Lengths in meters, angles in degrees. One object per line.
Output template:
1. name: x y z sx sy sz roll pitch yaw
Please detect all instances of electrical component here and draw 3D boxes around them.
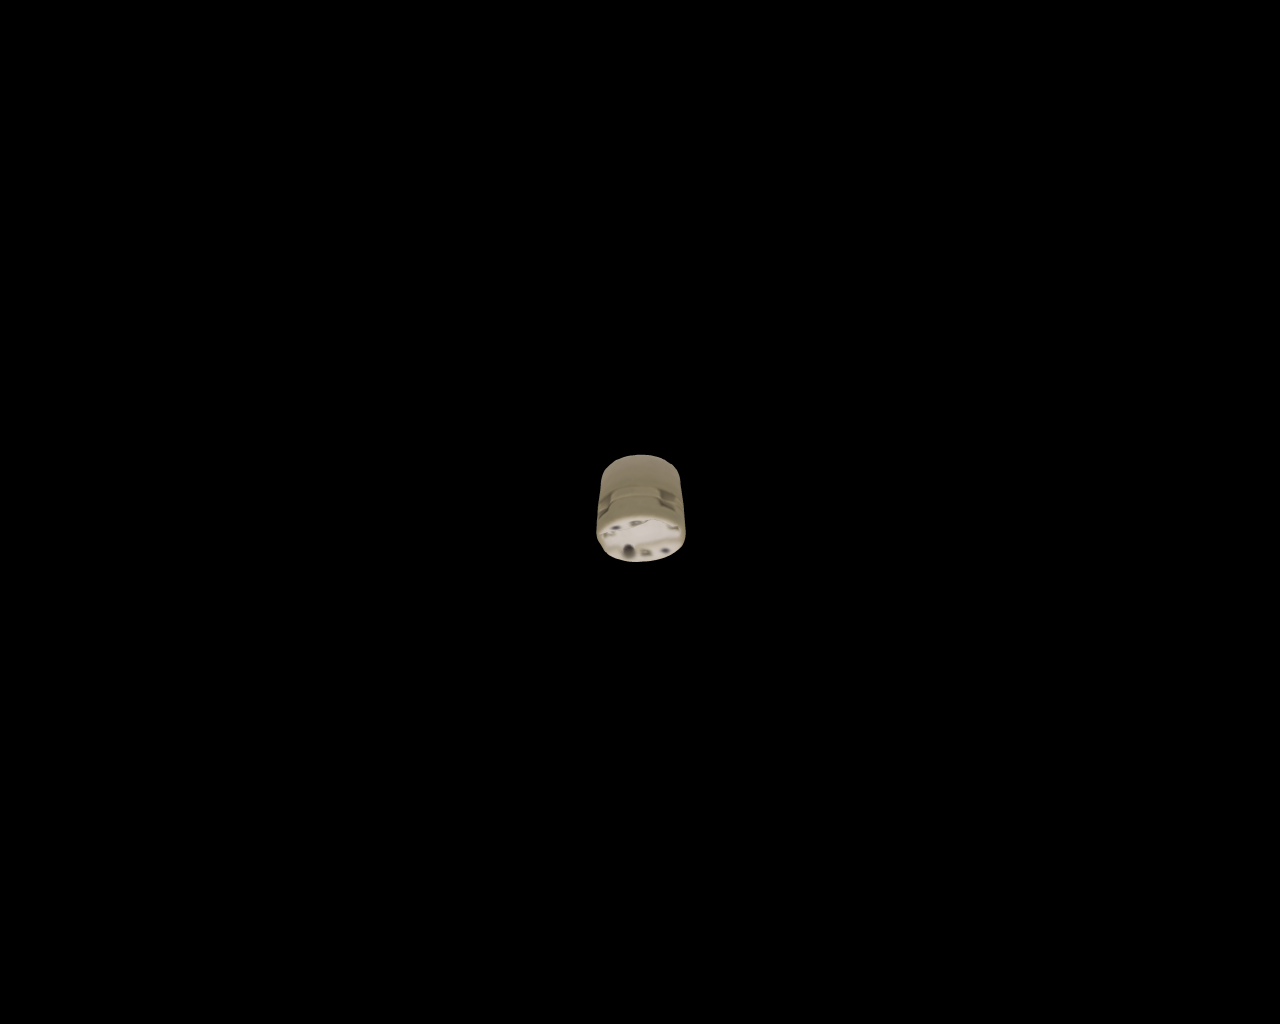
1. electrical component: 0.001 -0.003 0.650 0.055 0.047 0.055 0 -33 0
